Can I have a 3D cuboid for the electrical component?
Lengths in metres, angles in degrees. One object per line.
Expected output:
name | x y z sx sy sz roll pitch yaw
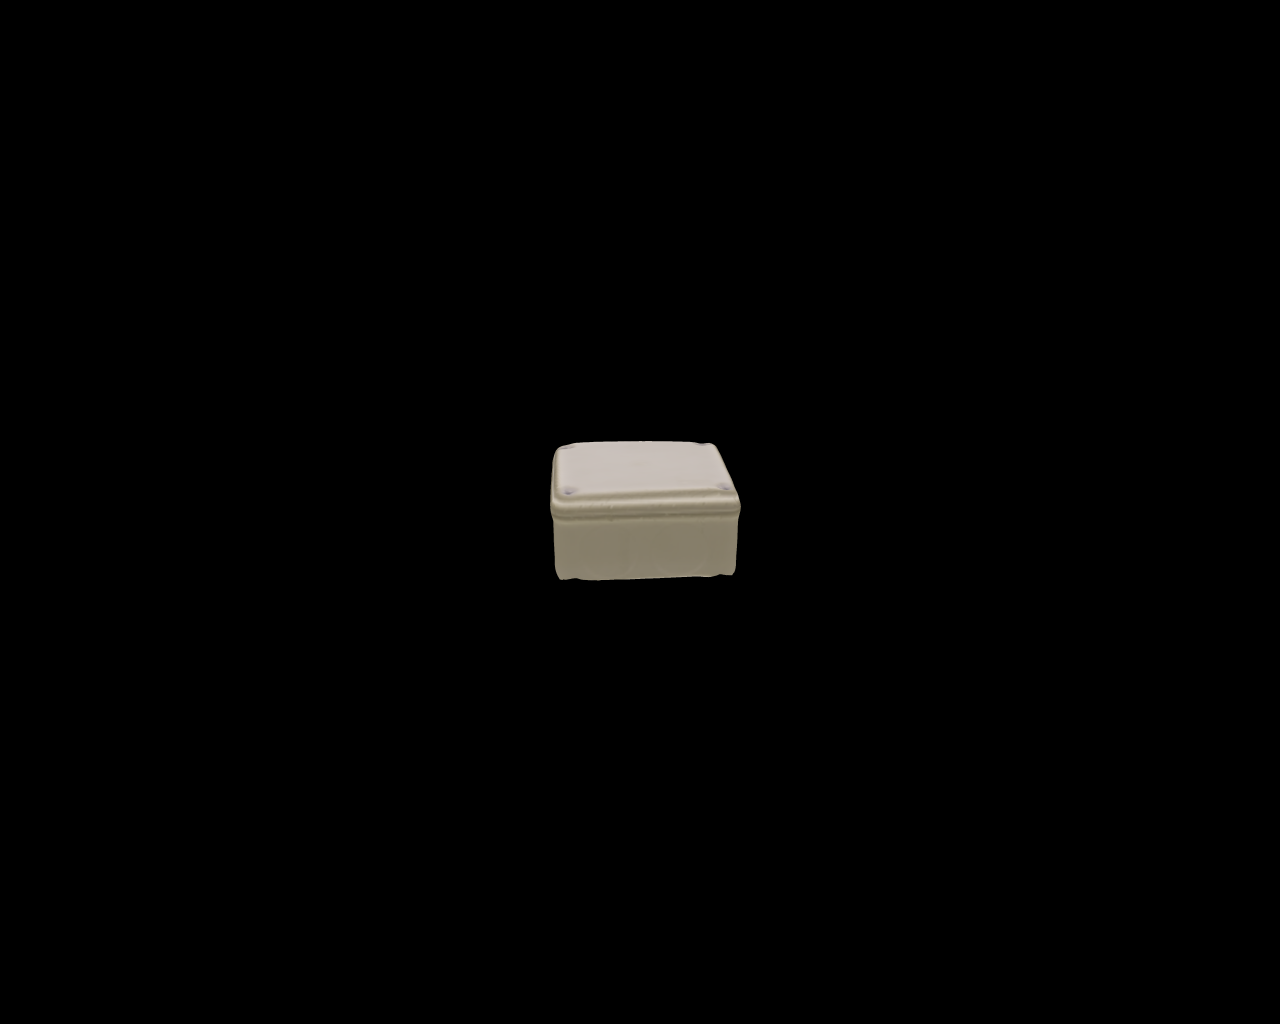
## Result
electrical component | 0.001 -0.003 0.650 0.109 0.056 0.109 -1 20 -3
